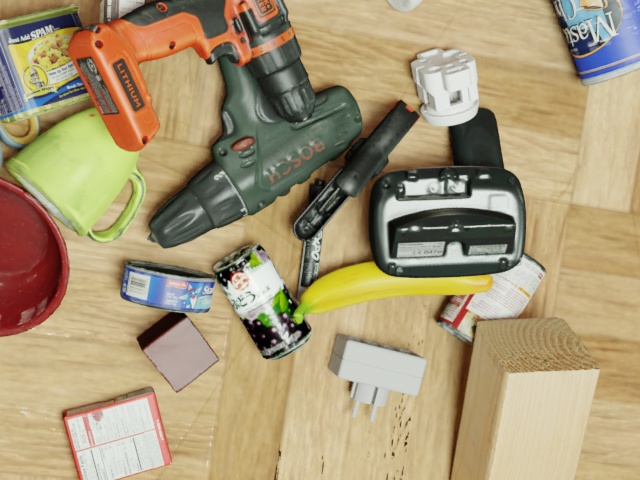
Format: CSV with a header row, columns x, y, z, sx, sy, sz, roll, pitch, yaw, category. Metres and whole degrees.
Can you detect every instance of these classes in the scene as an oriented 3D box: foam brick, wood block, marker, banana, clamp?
x,y,z,sx,sy,sz,roll,pitch,yaw,category
-0.133,0.101,0.993,0.051,0.078,0.053,-37,100,-9,foam brick
0.190,0.185,1.022,0.090,0.090,0.206,-2,118,-12,wood block
-0.007,0.001,1.043,0.020,0.020,0.121,6,93,-12,marker
0.064,0.046,1.026,0.197,0.070,0.037,-11,127,-9,banana
0.044,-0.075,0.992,0.039,0.120,0.171,41,67,-9,clamp

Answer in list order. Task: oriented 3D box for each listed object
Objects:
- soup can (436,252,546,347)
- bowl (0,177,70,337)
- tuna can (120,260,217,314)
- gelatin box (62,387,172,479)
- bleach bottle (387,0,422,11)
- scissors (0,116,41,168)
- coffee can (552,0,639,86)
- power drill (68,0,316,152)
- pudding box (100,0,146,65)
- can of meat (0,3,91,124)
x,y,z,sx,sy,sz,roll,pitch,yaw,category
0.170,0.057,1.058,0.068,0.068,0.102,33,86,-12,soup can
-0.293,0.004,0.947,0.162,0.055,0.162,3,116,5,bowl
-0.140,0.043,0.984,0.086,0.086,0.034,10,93,-12,tuna can
-0.192,0.187,1.011,0.089,0.030,0.073,-15,98,-11,gelatin box
0.147,-0.337,1.032,0.250,0.068,0.102,-41,102,-9,bleach bottle
-0.305,-0.155,0.946,0.096,0.016,0.202,-19,103,-43,scissors
0.283,-0.235,1.044,0.102,0.103,0.140,-24,98,-9,coffee can
-0.102,-0.150,0.898,0.187,0.057,0.184,-36,110,-28,power drill
-0.176,-0.199,0.947,0.039,0.113,0.090,2,94,-12,pudding box
-0.249,-0.156,0.948,0.101,0.058,0.084,-27,103,-43,can of meat
